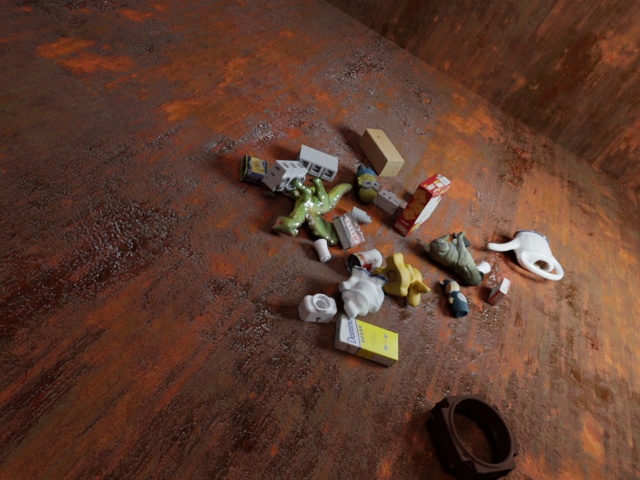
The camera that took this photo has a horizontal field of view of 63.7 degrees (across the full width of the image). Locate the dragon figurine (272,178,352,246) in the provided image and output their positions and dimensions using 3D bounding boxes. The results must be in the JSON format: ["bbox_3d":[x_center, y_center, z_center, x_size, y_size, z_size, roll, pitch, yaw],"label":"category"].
[{"bbox_3d":[0.005,-0.087,1.735,0.412,0.120,0.246,-8,69,-40],"label":"dragon figurine"}]

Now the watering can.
[{"bbox_3d":[0.818,0.038,2.062,0.347,0.102,0.230,26,38,-5],"label":"watering can"}]

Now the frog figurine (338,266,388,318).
[{"bbox_3d":[0.115,0.171,1.499,0.136,0.121,0.163,36,52,-14],"label":"frog figurine"}]
